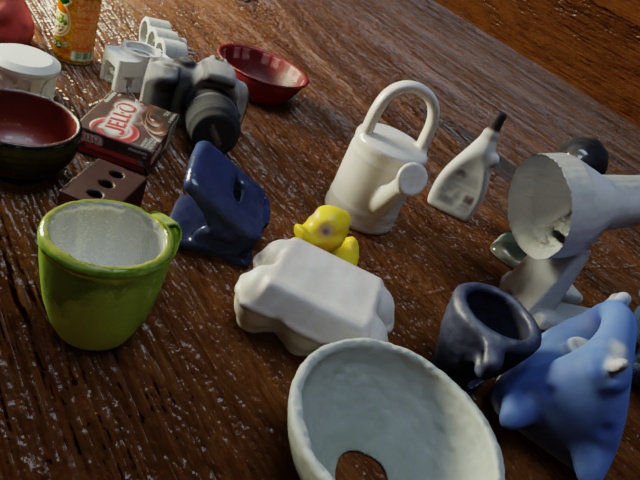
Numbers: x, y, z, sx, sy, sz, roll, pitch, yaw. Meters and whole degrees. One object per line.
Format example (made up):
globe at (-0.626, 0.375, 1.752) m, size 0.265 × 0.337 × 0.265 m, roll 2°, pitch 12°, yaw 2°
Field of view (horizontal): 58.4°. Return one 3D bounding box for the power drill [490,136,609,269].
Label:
power drill at (0.332, -0.055, 0.811) m, size 0.075 × 0.208 × 0.230 m, roll 36°, pitch 33°, yaw 17°

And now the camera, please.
camera at (-0.158, -0.182, 0.758) m, size 0.143 × 0.101 × 0.136 m, roll 9°, pitch 35°, yaw -24°

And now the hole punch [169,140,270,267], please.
hole punch at (-0.099, -0.041, 0.600) m, size 0.101 × 0.091 × 0.108 m, roll 17°, pitch 32°, yaw -14°

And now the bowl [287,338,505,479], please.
bowl at (0.045, 0.157, 0.422) m, size 0.168 × 0.074 × 0.167 m, roll 18°, pitch 32°, yaw -12°

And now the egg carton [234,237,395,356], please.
egg carton at (-0.002, 0.062, 0.536) m, size 0.150 × 0.069 × 0.107 m, roll 25°, pitch 31°, yaw 0°

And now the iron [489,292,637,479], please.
iron at (0.271, 0.116, 0.579) m, size 0.118 × 0.141 × 0.259 m, roll 34°, pitch 32°, yaw 15°

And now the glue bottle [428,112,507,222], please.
glue bottle at (0.233, -0.114, 0.863) m, size 0.078 × 0.173 × 0.037 m, roll 28°, pitch 31°, yaw 5°

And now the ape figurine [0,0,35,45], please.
ape figurine at (-0.427, -0.318, 0.779) m, size 0.076 × 0.092 × 0.078 m, roll 25°, pitch 31°, yaw 0°

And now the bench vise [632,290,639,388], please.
bench vise at (0.467, 0.086, 0.685) m, size 0.121 × 0.219 × 0.207 m, roll 23°, pitch 31°, yaw -3°

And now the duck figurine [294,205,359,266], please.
duck figurine at (0.006, 0.002, 0.614) m, size 0.105 × 0.086 × 0.077 m, roll -5°, pitch 42°, yaw -40°

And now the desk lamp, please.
desk lamp at (0.309, 0.003, 0.704) m, size 0.204 × 0.213 × 0.117 m, roll 9°, pitch 35°, yaw -24°

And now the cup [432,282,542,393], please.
cup at (0.148, 0.109, 0.547) m, size 0.091 × 0.095 × 0.118 m, roll 27°, pitch 31°, yaw 3°

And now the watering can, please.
watering can at (0.090, -0.106, 0.729) m, size 0.101 × 0.194 × 0.172 m, roll -3°, pitch 41°, yaw -37°
